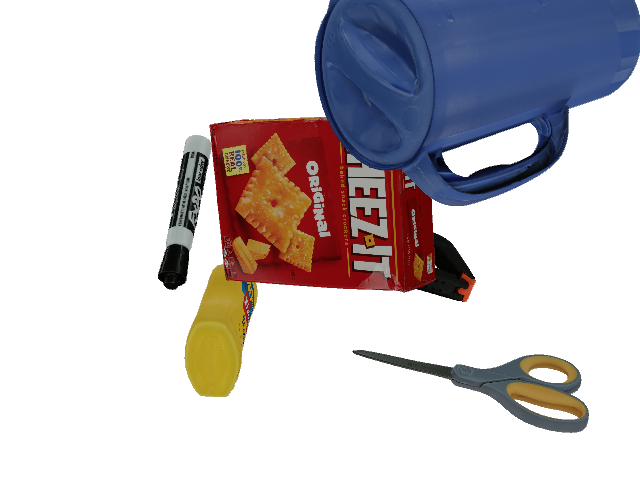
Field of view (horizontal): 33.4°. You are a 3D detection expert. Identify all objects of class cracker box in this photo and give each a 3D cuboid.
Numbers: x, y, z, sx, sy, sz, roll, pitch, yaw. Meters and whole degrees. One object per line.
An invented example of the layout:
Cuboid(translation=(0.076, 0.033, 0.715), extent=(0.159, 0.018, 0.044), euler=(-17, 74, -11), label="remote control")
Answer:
Cuboid(translation=(-0.001, -0.039, 1.040), extent=(0.214, 0.164, 0.072), euler=(2, 12, 33), label="cracker box")

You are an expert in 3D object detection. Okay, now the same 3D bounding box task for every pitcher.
Cuboid(translation=(0.130, -0.131, 0.803), extent=(0.242, 0.149, 0.145), euler=(-17, 32, -33), label="pitcher")

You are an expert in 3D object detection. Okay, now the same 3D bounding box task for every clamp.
Cuboid(translation=(0.083, 0.006, 1.240), extent=(0.164, 0.036, 0.210), euler=(-24, 53, -40), label="clamp")

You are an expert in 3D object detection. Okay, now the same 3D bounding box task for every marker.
Cuboid(translation=(-0.092, -0.020, 0.724), extent=(0.020, 0.121, 0.020), euler=(4, -34, 3), label="marker")

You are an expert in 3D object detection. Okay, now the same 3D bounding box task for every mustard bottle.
Cuboid(translation=(-0.104, 0.081, 1.172), extent=(0.058, 0.096, 0.191), euler=(1, 27, 4), label="mustard bottle")

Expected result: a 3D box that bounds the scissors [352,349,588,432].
Cuboid(translation=(0.137, 0.109, 0.920), extent=(0.202, 0.016, 0.096), euler=(21, 34, 21), label="scissors")
